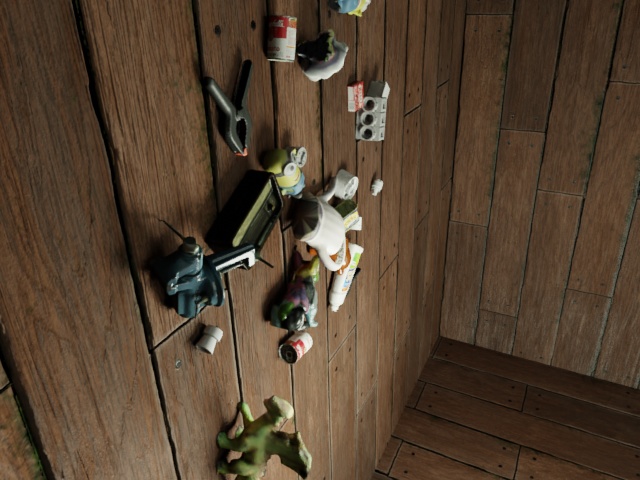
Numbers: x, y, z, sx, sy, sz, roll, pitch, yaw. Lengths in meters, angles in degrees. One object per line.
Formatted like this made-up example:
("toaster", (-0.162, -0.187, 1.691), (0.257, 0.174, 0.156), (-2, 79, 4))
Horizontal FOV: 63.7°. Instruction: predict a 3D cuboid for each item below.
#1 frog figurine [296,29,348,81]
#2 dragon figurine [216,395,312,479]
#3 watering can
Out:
("frog figurine", (0.017, -0.496, 1.429), (0.137, 0.124, 0.158), (-45, 165, 6))
("dragon figurine", (-0.141, 0.583, 1.374), (0.123, 0.243, 0.405), (-33, 127, -63))
("watering can", (0.005, -0.079, 1.569), (0.221, 0.103, 0.355), (33, 45, -49))
